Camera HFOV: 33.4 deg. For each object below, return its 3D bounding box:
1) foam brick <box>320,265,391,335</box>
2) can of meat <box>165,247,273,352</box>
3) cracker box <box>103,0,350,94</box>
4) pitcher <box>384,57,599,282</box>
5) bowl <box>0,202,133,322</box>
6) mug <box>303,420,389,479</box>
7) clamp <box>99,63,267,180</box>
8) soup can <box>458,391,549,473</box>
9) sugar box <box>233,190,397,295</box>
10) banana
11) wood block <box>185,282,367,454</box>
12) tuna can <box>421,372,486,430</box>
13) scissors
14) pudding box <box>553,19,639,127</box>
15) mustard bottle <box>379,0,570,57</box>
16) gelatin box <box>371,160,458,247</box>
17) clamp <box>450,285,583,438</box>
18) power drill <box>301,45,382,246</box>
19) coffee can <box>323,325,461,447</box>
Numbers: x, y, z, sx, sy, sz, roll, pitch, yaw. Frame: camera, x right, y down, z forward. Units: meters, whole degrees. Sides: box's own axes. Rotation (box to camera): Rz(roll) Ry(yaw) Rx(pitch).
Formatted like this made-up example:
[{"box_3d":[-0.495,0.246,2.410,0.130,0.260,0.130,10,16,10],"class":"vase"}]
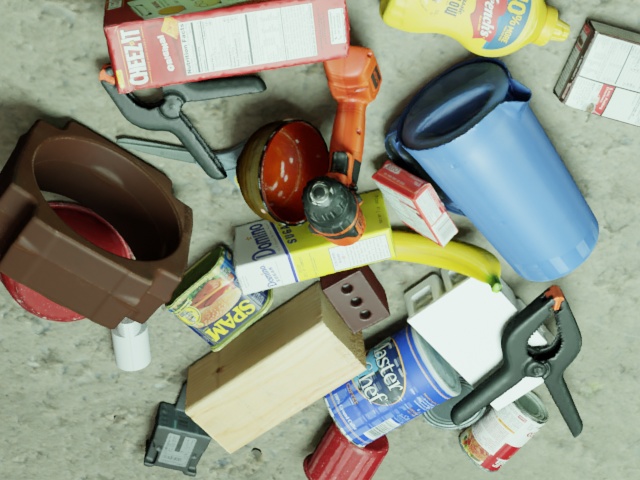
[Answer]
[{"box_3d":[0.041,0.059,1.254,0.053,0.051,0.078,-28,119,13],"class":"foam brick"},{"box_3d":[-0.119,0.067,1.247,0.102,0.057,0.084,-39,114,18],"class":"can of meat"},{"box_3d":[-0.089,-0.205,1.001,0.213,0.164,0.072,-10,117,-4],"class":"cracker box"},{"box_3d":[0.191,-0.066,1.151,0.145,0.149,0.242,-40,120,3],"class":"pitcher"},{"box_3d":[-0.296,0.039,1.218,0.162,0.055,0.162,-1,122,-2],"class":"bowl"},{"box_3d":[0.045,0.277,1.378,0.117,0.093,0.082,5,122,-44],"class":"mug"},{"box_3d":[-0.152,-0.134,1.125,0.171,0.039,0.120,15,104,-7],"class":"clamp"},{"box_3d":[0.235,0.241,1.371,0.068,0.068,0.102,29,115,-20],"class":"soup can"},{"box_3d":[-0.008,0.001,1.191,0.176,0.093,0.048,-13,120,4],"class":"sugar box"},{"box_3d":[0.125,0.015,1.209,0.198,0.069,0.037,14,105,27],"class":"banana"},{"box_3d":[-0.054,0.154,1.285,0.206,0.091,0.090,-34,117,17],"class":"wood block"},{"box_3d":[0.167,0.200,1.361,0.086,0.034,0.086,-2,122,-3],"class":"tuna can"},{"box_3d":[-0.111,-0.101,1.165,0.201,0.016,0.096,25,116,-18],"class":"scissors"},{"box_3d":[0.319,-0.175,1.133,0.113,0.039,0.090,13,119,-14],"class":"pudding box"},{"box_3d":[0.163,-0.237,1.072,0.191,0.058,0.096,15,112,-13],"class":"mustard bottle"},{"box_3d":[0.105,-0.041,1.171,0.030,0.073,0.089,-45,132,-9],"class":"gelatin box"},{"box_3d":[0.243,0.148,1.258,0.164,0.036,0.210,0,120,-4],"class":"clamp"},{"box_3d":[0.020,-0.094,1.062,0.057,0.184,0.187,7,81,8],"class":"power drill"},{"box_3d":[0.086,0.175,1.300,0.140,0.103,0.102,-32,119,16],"class":"coffee can"}]
